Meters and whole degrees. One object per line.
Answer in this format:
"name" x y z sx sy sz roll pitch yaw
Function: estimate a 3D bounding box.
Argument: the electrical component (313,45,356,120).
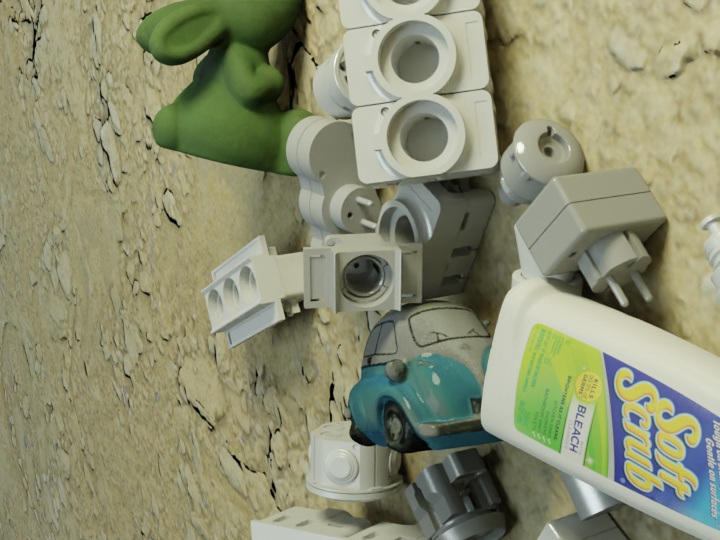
"electrical component" -0.005 -0.145 0.830 0.047 0.055 0.055 -15 85 63

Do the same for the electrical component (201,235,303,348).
"electrical component" -0.096 0.021 1.014 0.121 0.063 0.078 -30 72 57

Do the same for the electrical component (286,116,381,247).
"electrical component" -0.009 -0.050 0.843 0.074 0.052 0.138 24 132 54

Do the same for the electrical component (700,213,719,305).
"electrical component" 0.199 0.005 0.547 0.078 0.040 0.040 63 145 27

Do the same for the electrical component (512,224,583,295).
"electrical component" 0.118 -0.001 0.675 0.045 0.045 0.055 26 120 54

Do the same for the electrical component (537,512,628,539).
"electrical component" 0.146 0.203 0.682 0.076 0.047 0.065 54 140 36

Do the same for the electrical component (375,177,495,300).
"electrical component" 0.049 -0.026 0.771 0.050 0.056 0.089 52 139 39

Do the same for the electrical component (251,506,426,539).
"electrical component" 0.003 0.259 0.872 0.186 0.060 0.105 0 96 39

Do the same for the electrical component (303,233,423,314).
"electrical component" 0.000 0.000 0.736 0.064 0.081 0.042 -121 31 -71

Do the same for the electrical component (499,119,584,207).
"electrical component" 0.108 -0.062 0.677 0.048 0.048 0.062 69 154 18

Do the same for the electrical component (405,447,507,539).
"electrical component" 0.072 0.175 0.787 0.057 0.058 0.078 66 146 29

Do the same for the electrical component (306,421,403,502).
"electrical component" -0.004 0.157 0.887 0.080 0.080 0.051 10 101 58

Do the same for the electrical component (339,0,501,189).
"electrical component" 0.039 -0.134 0.702 0.062 0.089 0.150 -4 -93 -79

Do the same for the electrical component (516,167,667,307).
"electrical component" 0.140 -0.013 0.614 0.076 0.066 0.047 65 146 24
